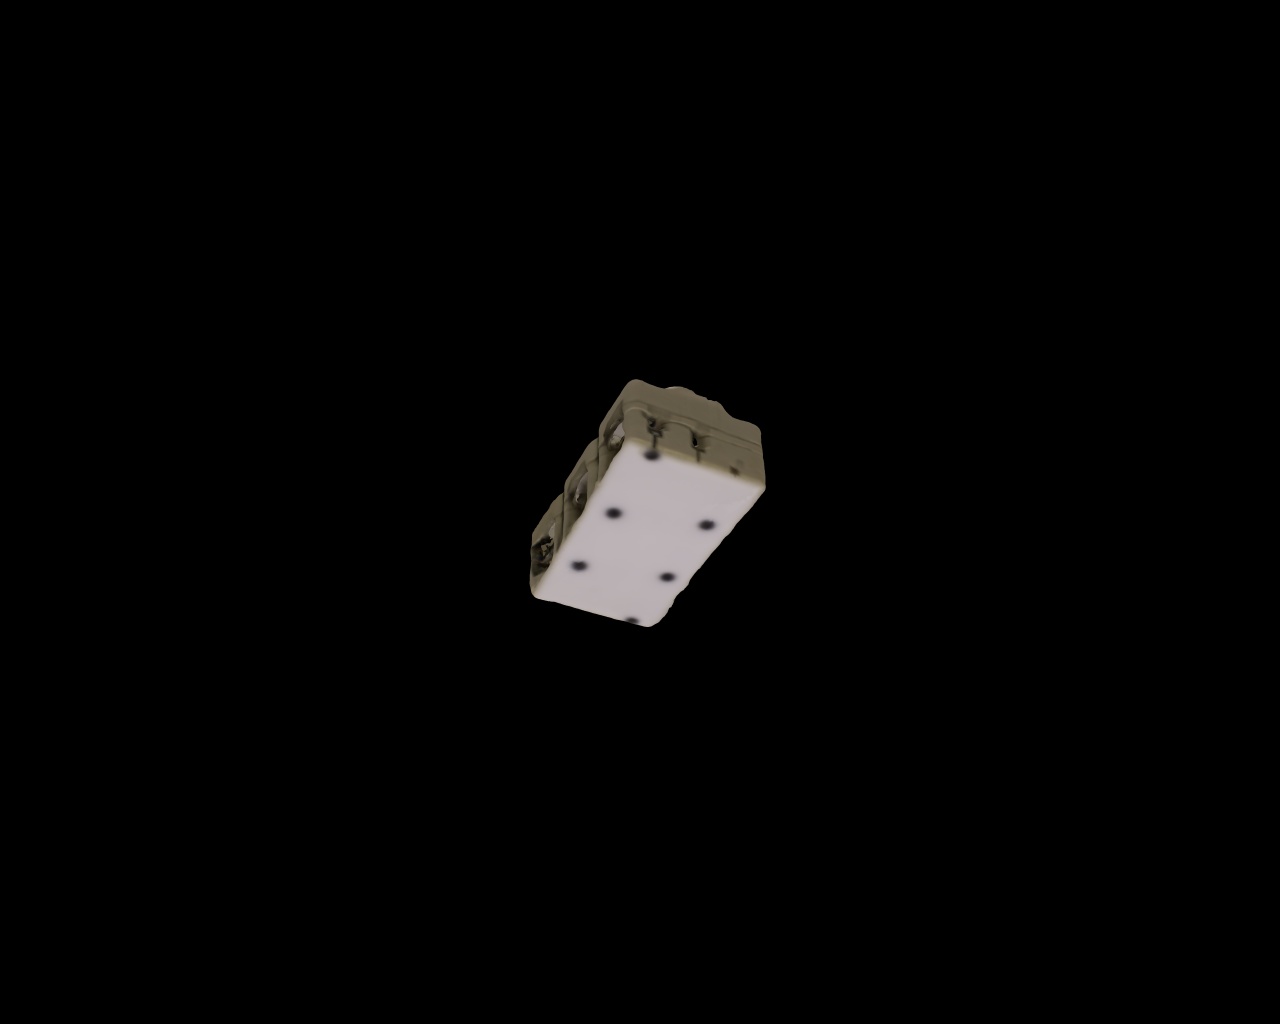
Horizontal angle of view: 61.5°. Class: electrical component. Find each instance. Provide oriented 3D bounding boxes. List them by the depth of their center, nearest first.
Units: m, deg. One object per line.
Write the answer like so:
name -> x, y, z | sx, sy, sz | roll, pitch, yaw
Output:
electrical component -> 0.001, -0.003, 0.650 | 0.089, 0.062, 0.150 | 19, -46, -19
